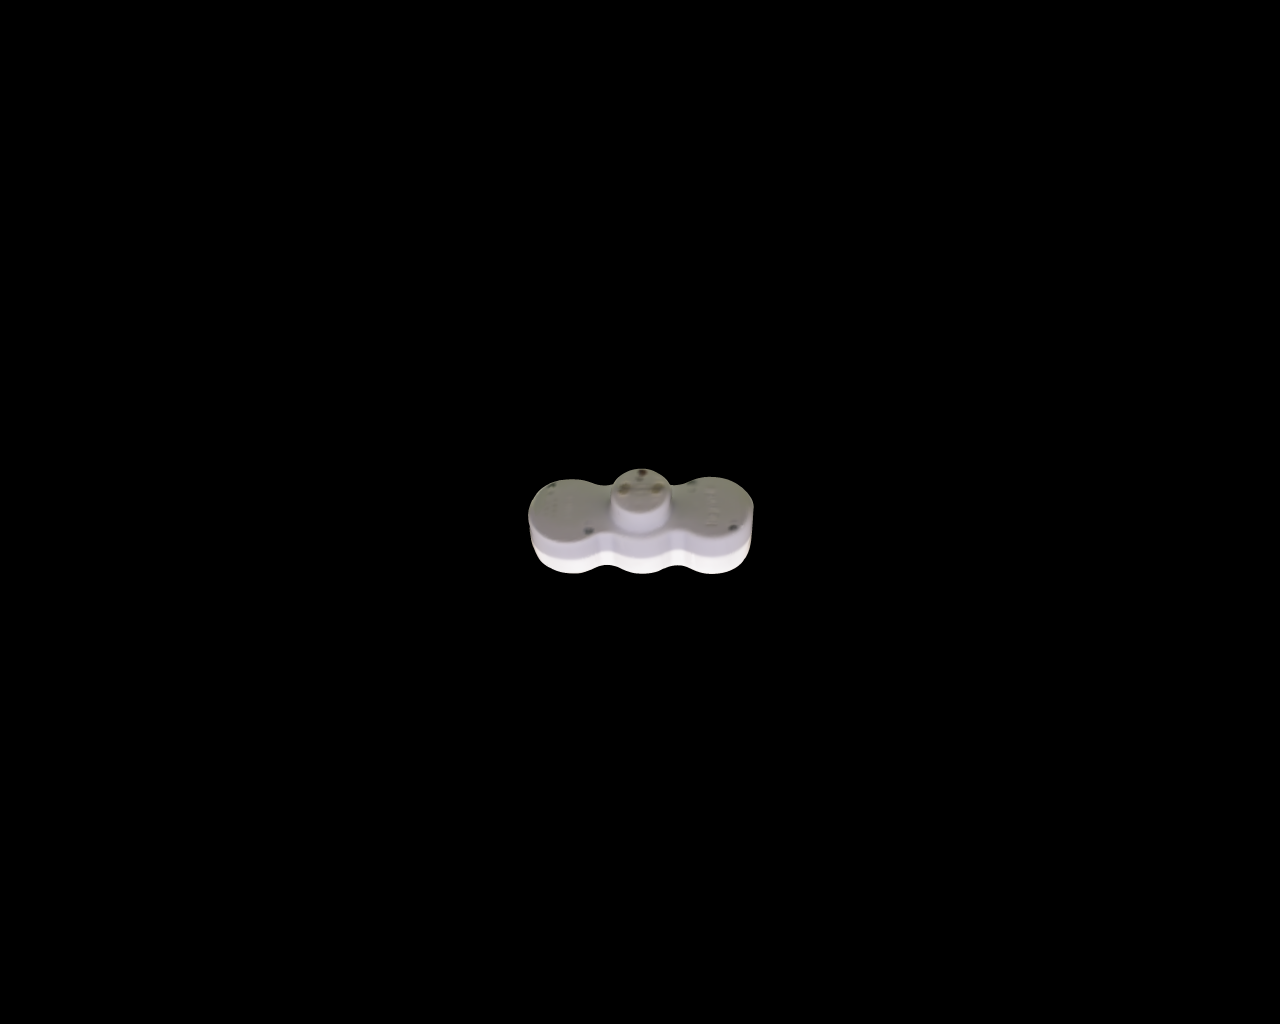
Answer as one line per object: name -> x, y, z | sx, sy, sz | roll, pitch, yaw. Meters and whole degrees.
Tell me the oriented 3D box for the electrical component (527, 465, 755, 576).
electrical component -> 0.001, -0.003, 0.650 | 0.138, 0.052, 0.073 | 0, -39, 0
